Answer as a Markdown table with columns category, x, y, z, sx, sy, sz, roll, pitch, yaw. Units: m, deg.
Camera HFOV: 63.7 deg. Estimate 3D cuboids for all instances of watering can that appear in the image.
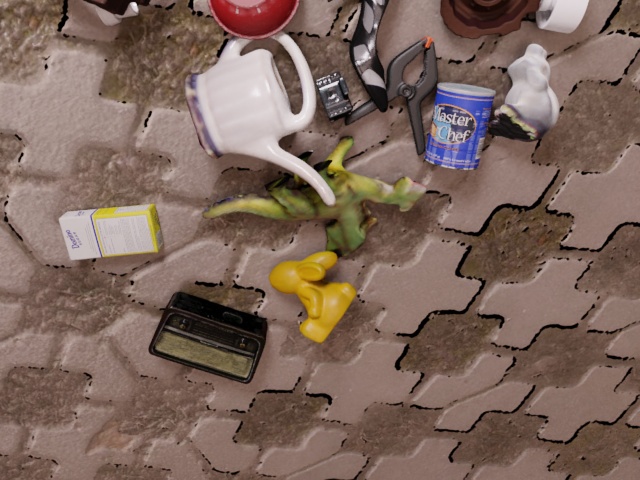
| category | x | y | z | sx | sy | sz | roll | pitch | yaw |
| --- | --- | --- | --- | --- | --- | --- | --- | --- | --- |
| watering can | -0.107 | -0.199 | 0.883 | 0.224 | 0.104 | 0.350 | -17 | 82 | 11 |

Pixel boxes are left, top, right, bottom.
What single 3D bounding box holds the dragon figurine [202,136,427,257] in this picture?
| category | x | y | z | sx | sy | sz | roll | pitch | yaw |
| --- | --- | --- | --- | --- | --- | --- | --- | --- | --- |
| dragon figurine | 0.003 | -0.051 | 1.004 | 0.408 | 0.125 | 0.238 | -22 | 121 | 15 |

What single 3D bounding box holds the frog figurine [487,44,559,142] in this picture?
| category | x | y | z | sx | sy | sz | roll | pitch | yaw |
| --- | --- | --- | --- | --- | --- | --- | --- | --- | --- |
| frog figurine | 0.384 | -0.262 | 0.930 | 0.124 | 0.135 | 0.160 | 29 | 82 | 29 |
